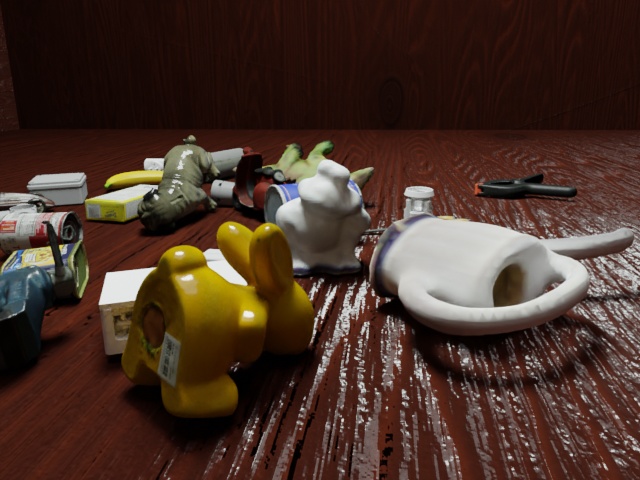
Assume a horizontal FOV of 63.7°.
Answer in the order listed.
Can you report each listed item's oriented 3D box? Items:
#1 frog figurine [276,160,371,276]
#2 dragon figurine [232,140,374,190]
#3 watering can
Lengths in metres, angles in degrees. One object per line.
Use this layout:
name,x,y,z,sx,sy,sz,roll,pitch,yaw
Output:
frog figurine,0.002,-0.037,0.733,0.137,0.158,0.124,5,15,20
dragon figurine,-0.066,-0.135,1.178,0.409,0.120,0.247,-3,23,21
watering can,0.208,0.026,0.608,0.350,0.102,0.225,-17,23,-39
